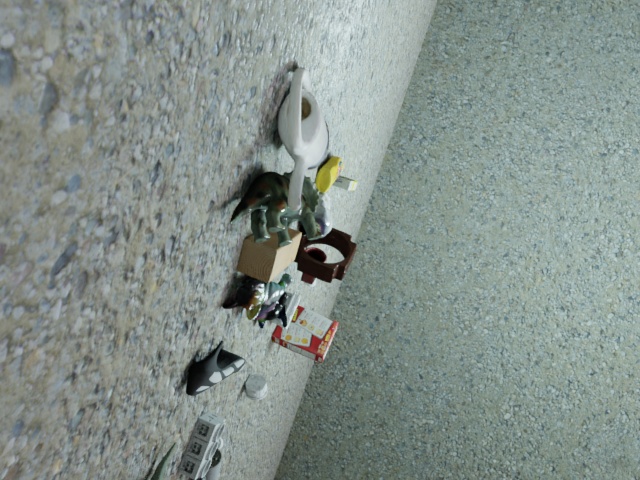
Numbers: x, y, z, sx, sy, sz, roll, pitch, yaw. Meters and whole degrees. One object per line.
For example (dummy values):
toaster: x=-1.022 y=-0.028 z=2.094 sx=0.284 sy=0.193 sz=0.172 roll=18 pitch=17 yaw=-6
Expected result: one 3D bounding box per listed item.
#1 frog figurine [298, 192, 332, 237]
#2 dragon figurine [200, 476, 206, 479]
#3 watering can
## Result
frog figurine: x=0.005 y=-0.089 z=1.774 sx=0.162 sy=0.123 sz=0.134 roll=-47 pitch=138 yaw=-39
dragon figurine: x=-0.429 y=0.848 z=1.359 sx=0.237 sy=0.122 sz=0.419 roll=-56 pitch=-179 yaw=44
watering can: x=-0.042 y=-0.220 z=1.197 sx=0.222 sy=0.104 sz=0.351 roll=50 pitch=41 yaw=-76
